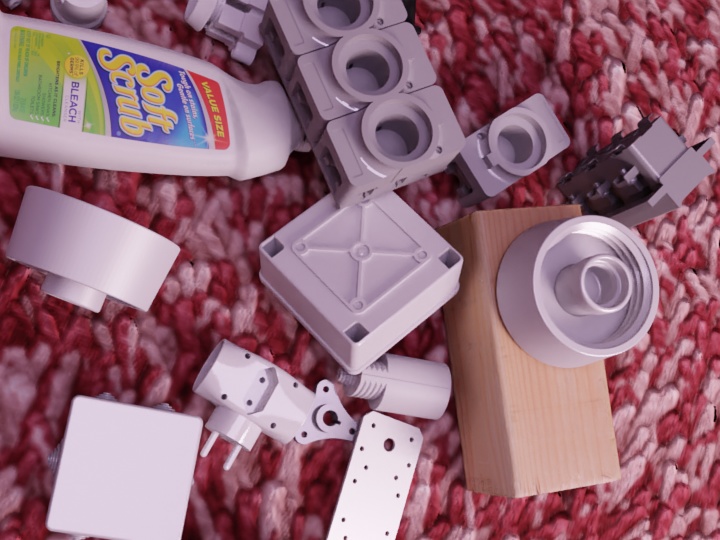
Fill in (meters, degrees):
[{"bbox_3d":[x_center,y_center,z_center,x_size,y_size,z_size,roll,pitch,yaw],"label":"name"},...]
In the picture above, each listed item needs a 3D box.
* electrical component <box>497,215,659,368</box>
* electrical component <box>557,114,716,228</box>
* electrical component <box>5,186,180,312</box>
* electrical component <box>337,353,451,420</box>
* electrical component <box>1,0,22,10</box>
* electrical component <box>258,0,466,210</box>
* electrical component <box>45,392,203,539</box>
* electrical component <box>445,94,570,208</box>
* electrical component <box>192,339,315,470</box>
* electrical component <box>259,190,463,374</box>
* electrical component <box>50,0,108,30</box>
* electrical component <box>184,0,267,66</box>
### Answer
[{"bbox_3d":[0.158,0.013,0.754,0.108,0.060,0.108,3,81,-18],"label":"electrical component"},{"bbox_3d":[0.212,-0.072,0.849,0.079,0.121,0.063,-42,94,-19],"label":"electrical component"},{"bbox_3d":[-0.182,-0.007,0.716,0.108,0.108,0.060,23,82,-14],"label":"electrical component"},{"bbox_3d":[0.022,0.084,0.803,0.081,0.043,0.043,11,79,-17],"label":"electrical component"},{"bbox_3d":[-0.228,-0.241,0.752,0.096,0.062,0.061,-40,94,-17],"label":"electrical component"},{"bbox_3d":[0.001,-0.132,0.760,0.089,0.061,0.150,-22,82,-17],"label":"electrical component"},{"bbox_3d":[-0.161,0.136,0.730,0.100,0.048,0.099,13,78,-17],"label":"electrical component"},{"bbox_3d":[0.115,-0.095,0.854,0.089,0.056,0.050,-33,94,-20],"label":"electrical component"},{"bbox_3d":[-0.084,0.102,0.764,0.077,0.043,0.079,33,73,-12],"label":"electrical component"},{"bbox_3d":[0.000,0.000,0.780,0.109,0.056,0.109,-38,69,-20],"label":"electrical component"},{"bbox_3d":[-0.199,-0.195,0.766,0.040,0.046,0.040,3,81,-18],"label":"electrical component"},{"bbox_3d":[-0.097,-0.193,0.802,0.055,0.048,0.066,22,76,-22],"label":"electrical component"}]
